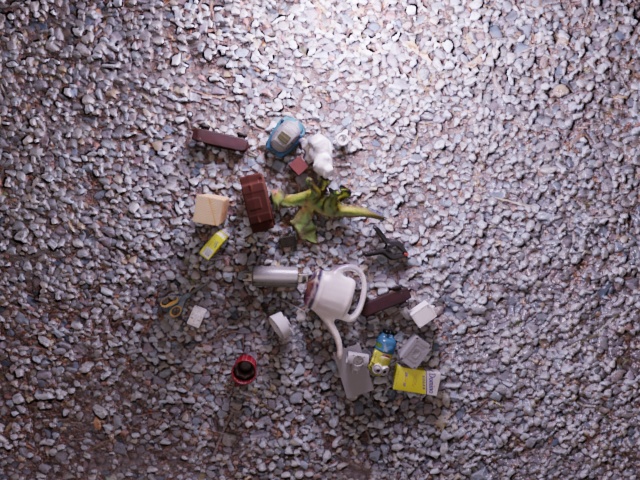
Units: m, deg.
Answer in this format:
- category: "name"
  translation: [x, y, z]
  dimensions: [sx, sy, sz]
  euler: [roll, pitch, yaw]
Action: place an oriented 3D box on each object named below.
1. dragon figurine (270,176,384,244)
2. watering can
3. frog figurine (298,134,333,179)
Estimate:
- category: "dragon figurine"
  translation: [0.006, -0.096, 1.901]
  dimensions: [0.410, 0.124, 0.239]
  euler: [31, 110, -4]
- category: "watering can"
  translation: [0.044, 0.247, 1.898]
  dimensions: [0.224, 0.103, 0.349]
  euler: [18, 84, -4]
- category: "frog figurine"
  translation: [0.010, -0.298, 1.836]
  dimensions: [0.124, 0.162, 0.134]
  euler: [-22, 134, -30]
